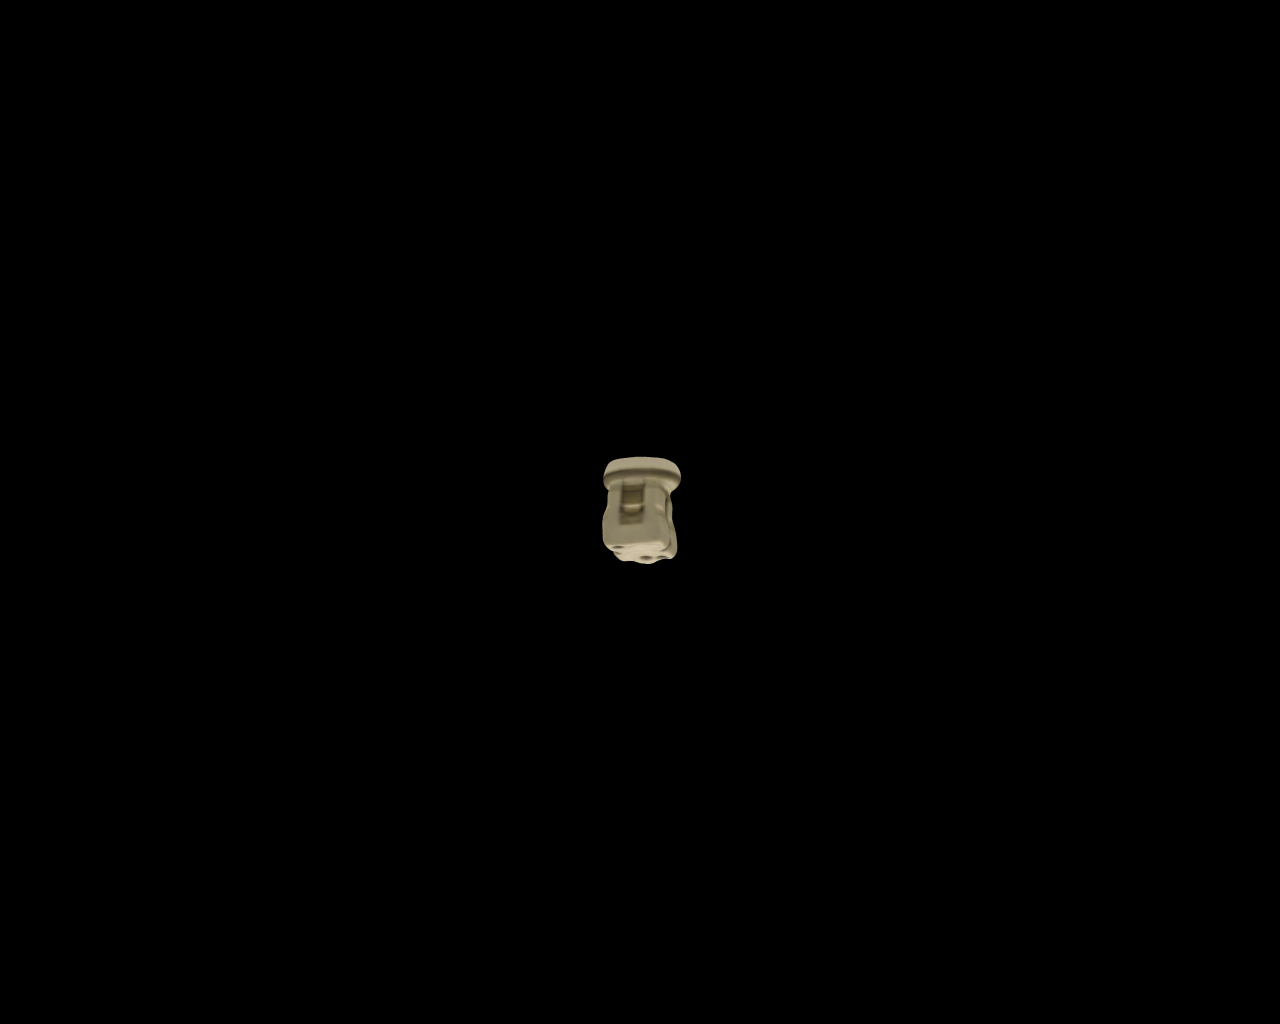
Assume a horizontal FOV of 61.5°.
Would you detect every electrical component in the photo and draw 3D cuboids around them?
[{"bbox_3d":[0.001,-0.003,0.650,0.048,0.055,0.066,-3,-16,11],"label":"electrical component"}]
